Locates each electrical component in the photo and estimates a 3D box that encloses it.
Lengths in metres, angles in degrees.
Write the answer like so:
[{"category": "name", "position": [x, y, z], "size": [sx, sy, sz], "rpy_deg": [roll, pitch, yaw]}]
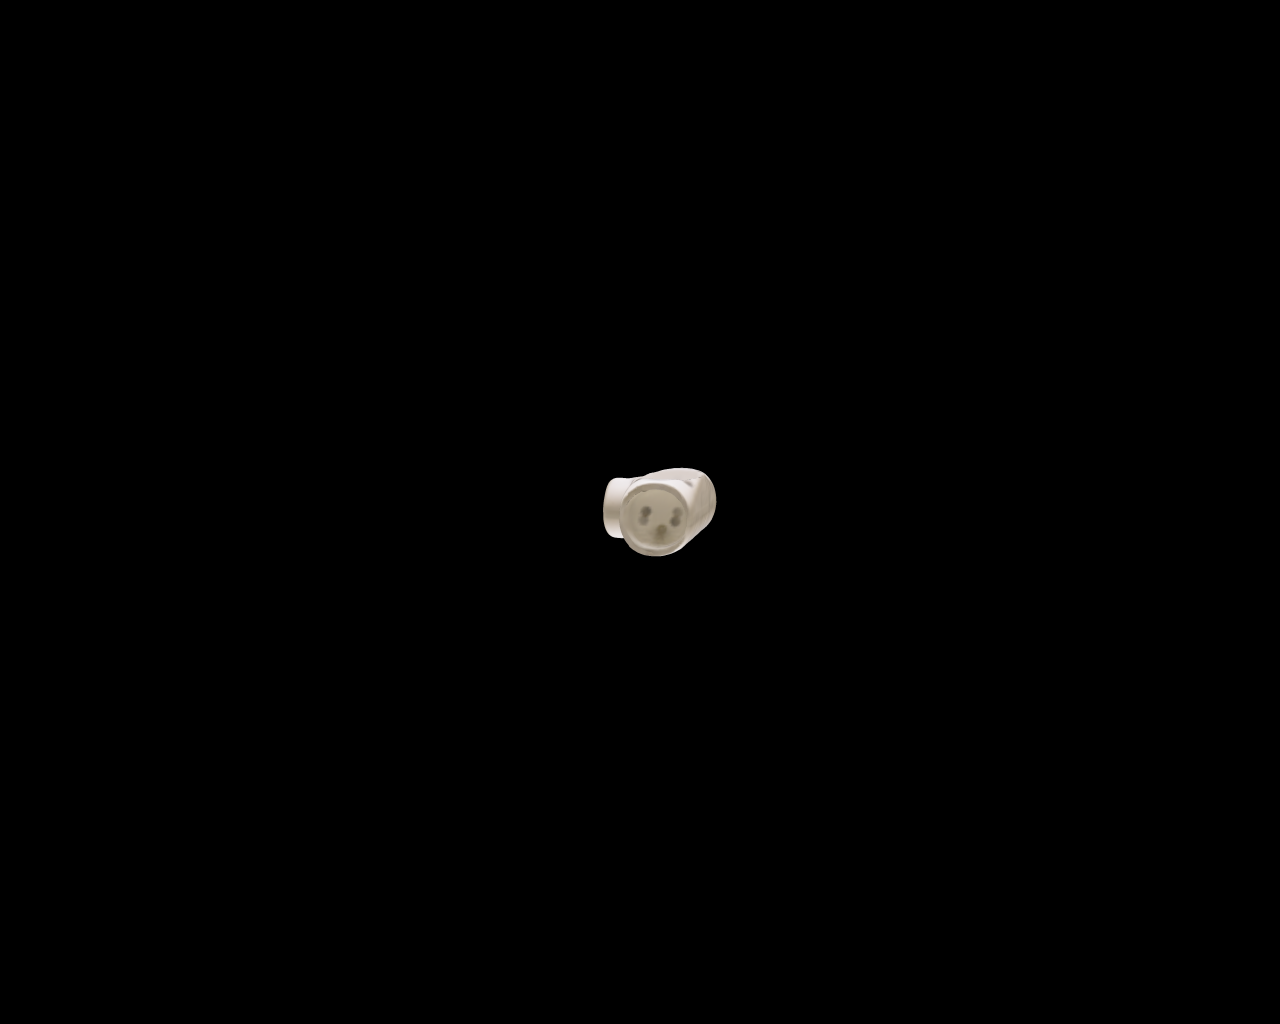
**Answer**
[{"category": "electrical component", "position": [0.001, -0.003, 0.650], "size": [0.079, 0.044, 0.077], "rpy_deg": [3, 10, 15]}]
